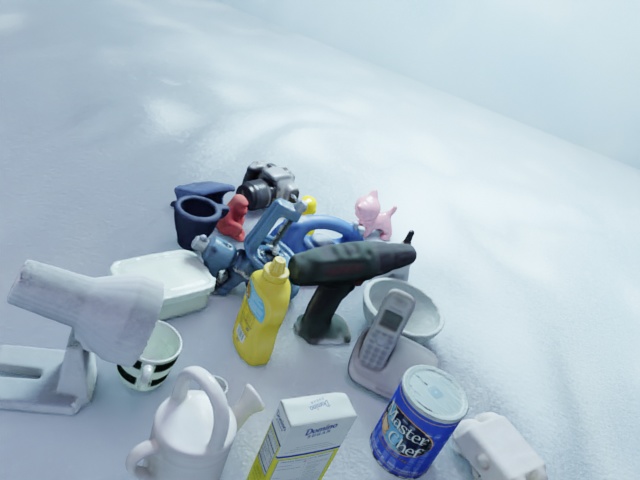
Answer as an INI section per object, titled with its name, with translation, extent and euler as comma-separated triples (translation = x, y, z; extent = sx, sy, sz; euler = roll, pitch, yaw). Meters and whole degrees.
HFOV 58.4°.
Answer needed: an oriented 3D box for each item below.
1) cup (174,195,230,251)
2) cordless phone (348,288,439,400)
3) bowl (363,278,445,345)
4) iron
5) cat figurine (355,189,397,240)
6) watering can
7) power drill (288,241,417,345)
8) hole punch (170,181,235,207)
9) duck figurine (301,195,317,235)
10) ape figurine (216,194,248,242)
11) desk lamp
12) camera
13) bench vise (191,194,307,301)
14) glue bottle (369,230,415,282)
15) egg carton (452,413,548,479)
[cup]
translation = -0.239, -0.030, 1.137
extent = 0.118, 0.095, 0.091
euler = -12, 44, -42
[cordless phone]
translation = 0.139, 0.178, 0.958
extent = 0.147, 0.185, 0.094
euler = 23, 31, 3
[bowl]
translation = 0.151, 0.152, 1.111
extent = 0.167, 0.075, 0.167
euler = 15, 32, -10
[iron]
translation = 0.011, 0.004, 1.189
extent = 0.259, 0.141, 0.118
euler = 2, 36, -29
[cat figurine]
translation = 0.130, -0.066, 1.390
extent = 0.128, 0.118, 0.067
euler = 3, 35, -26
[watering can]
translation = -0.149, 0.229, 0.700
extent = 0.100, 0.194, 0.173
euler = 29, 32, 14
[power drill]
translation = 0.042, 0.087, 1.016
extent = 0.230, 0.208, 0.075
euler = 3, 36, -27
[hole punch]
translation = -0.253, -0.098, 1.236
extent = 0.109, 0.091, 0.100
euler = -17, 48, -45
[duck figurine]
translation = -0.039, -0.060, 1.311
extent = 0.077, 0.086, 0.105
euler = 28, 32, 12
[ape figurine]
translation = -0.178, -0.054, 1.213
extent = 0.076, 0.092, 0.078
euler = 25, 32, 7
[desk lamp]
translation = -0.319, 0.124, 0.741
extent = 0.204, 0.213, 0.117
euler = 10, 33, -18
[camera]
translation = -0.136, -0.127, 1.342
extent = 0.142, 0.101, 0.137
euler = 40, 36, 27
[bench vise]
translation = -0.114, 0.015, 1.024
extent = 0.208, 0.220, 0.121
euler = 2, 36, -28
[glue bottle]
translation = 0.158, 0.051, 1.174
extent = 0.078, 0.173, 0.037
euler = 5, 35, -24
[egg carton]
translation = 0.279, 0.343, 0.899
extent = 0.107, 0.069, 0.150
euler = -4, 40, -35
